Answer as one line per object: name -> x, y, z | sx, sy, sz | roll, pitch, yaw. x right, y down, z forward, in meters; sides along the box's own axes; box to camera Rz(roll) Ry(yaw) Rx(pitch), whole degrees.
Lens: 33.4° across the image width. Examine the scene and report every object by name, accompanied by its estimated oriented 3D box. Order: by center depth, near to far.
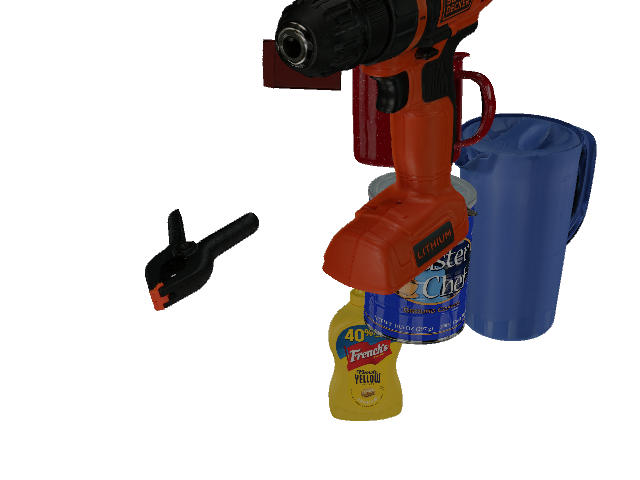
power drill -> 0.040, -0.067, 0.599 | 0.057, 0.188, 0.184 | 22, 36, 31
mug -> 0.076, -0.099, 0.797 | 0.117, 0.081, 0.093 | 6, 13, 30
coffee can -> 0.095, 0.015, 1.036 | 0.103, 0.140, 0.103 | 1, 25, -1
foam brick -> -0.020, -0.190, 1.157 | 0.078, 0.051, 0.053 | 0, 12, -16
pitcher -> 0.227, -0.016, 1.206 | 0.149, 0.243, 0.145 | 5, 27, 13
clamp -> -0.143, 0.016, 1.243 | 0.120, 0.039, 0.171 | -7, 37, 20
mustard bottle -> 0.059, 0.137, 1.382 | 0.096, 0.192, 0.058 | -2, 18, -3
